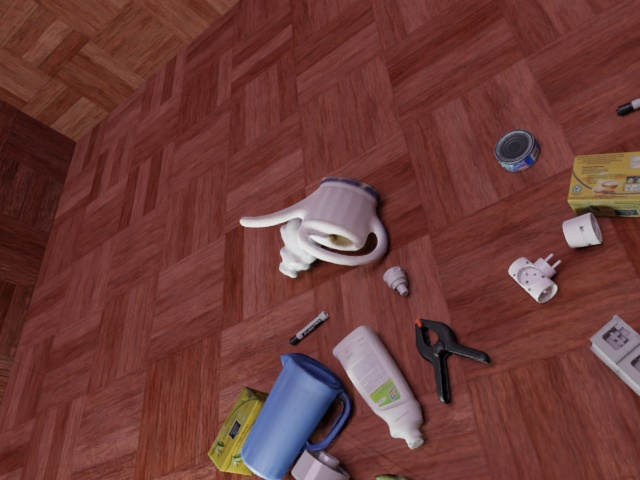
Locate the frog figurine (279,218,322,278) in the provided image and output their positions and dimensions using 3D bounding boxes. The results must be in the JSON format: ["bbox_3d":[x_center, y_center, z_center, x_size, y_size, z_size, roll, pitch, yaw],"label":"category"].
[{"bbox_3d":[-0.057,0.009,1.321,0.160,0.121,0.139,-43,61,-2],"label":"frog figurine"}]

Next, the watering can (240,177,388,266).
[{"bbox_3d":[0.004,-0.062,1.232,0.348,0.101,0.229,19,57,8],"label":"watering can"}]

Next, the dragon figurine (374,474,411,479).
[{"bbox_3d":[0.099,0.527,0.881,0.410,0.120,0.247,2,49,41],"label":"dragon figurine"}]
